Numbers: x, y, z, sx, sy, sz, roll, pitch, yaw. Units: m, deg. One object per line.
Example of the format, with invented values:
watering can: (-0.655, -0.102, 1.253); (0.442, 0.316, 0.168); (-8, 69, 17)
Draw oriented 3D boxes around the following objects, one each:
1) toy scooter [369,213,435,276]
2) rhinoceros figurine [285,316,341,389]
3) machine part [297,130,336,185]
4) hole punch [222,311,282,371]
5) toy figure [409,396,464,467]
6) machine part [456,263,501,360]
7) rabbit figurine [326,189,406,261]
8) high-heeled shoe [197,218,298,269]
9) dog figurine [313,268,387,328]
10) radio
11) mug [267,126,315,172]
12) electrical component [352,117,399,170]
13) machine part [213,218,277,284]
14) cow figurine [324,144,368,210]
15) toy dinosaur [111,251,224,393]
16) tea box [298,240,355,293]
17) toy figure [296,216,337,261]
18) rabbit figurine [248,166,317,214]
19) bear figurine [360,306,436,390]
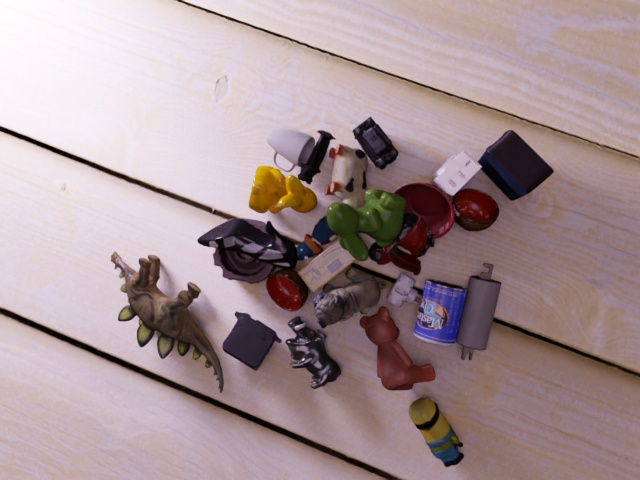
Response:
toy scooter: (0.215, 0.021, 1.306); (0.135, 0.075, 0.184); (37, 131, -7)
rhinoceros figurine: (-0.024, 0.285, 1.367); (0.112, 0.073, 0.190); (-37, 88, 9)
machine part: (-0.011, -0.206, 1.341); (0.039, 0.084, 0.138); (29, 95, 25)
hole punch: (-0.182, 0.266, 1.391); (0.142, 0.092, 0.116); (30, 65, 8)
toy figure: (0.289, 0.471, 1.326); (0.082, 0.089, 0.180); (-29, 87, 1)
machine part: (0.385, 0.176, 1.306); (0.079, 0.079, 0.243); (12, 93, 7)
rabbit figurine: (0.088, -0.041, 1.224); (0.170, 0.121, 0.159); (0, 112, -23)
high-heeled shoe: (-0.177, 0.024, 1.337); (0.249, 0.086, 0.145); (-9, 122, 26)
dog figurine: (0.076, 0.143, 1.289); (0.172, 0.190, 0.121); (-34, 89, 6)
radio: (0.431, -0.163, 1.209); (0.073, 0.229, 0.131); (-42, 82, 7)
mug: (-0.082, -0.232, 1.352); (0.107, 0.081, 0.109); (31, 102, 14)
electrical component: (0.133, -0.230, 1.290); (0.058, 0.134, 0.115); (-39, 86, 5)
machine part: (-0.188, 0.026, 1.386); (0.179, 0.056, 0.179); (0, 92, 8)
cow figurine: (0.081, -0.130, 1.323); (0.127, 0.085, 0.195); (7, 82, -15)
toy dinosaur: (-0.396, 0.195, 1.403); (0.472, 0.105, 0.198); (39, 105, 13)
tea box: (0.034, 0.051, 1.336); (0.169, 0.098, 0.068); (-40, 87, 9)
toy figure: (-0.003, -0.003, 1.358); (0.154, 0.064, 0.057); (-46, 125, 12)
rabbit figurine: (-0.085, -0.119, 1.331); (0.173, 0.162, 0.122); (18, 83, -11)
bear figurine: (0.183, 0.268, 1.333); (0.120, 0.132, 0.196); (-41, 52, 40)
